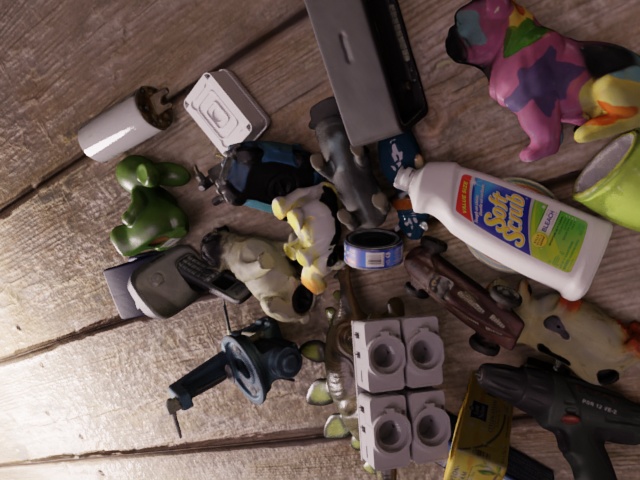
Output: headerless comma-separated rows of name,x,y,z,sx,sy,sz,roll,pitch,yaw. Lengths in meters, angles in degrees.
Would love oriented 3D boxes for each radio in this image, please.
radio,0.057,-0.239,0.652,0.073,0.131,0.229,-10,105,31

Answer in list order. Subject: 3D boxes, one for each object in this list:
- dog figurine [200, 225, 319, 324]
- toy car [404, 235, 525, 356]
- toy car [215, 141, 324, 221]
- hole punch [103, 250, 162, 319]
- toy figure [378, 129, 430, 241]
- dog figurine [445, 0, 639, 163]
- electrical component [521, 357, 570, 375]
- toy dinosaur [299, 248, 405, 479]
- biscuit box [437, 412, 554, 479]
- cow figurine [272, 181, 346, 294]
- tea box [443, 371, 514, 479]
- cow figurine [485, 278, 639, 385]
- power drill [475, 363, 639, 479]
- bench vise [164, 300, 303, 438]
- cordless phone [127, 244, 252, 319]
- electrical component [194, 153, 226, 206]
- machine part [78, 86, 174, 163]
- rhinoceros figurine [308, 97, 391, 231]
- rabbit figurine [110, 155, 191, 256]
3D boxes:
dog figurine,-0.107,0.060,0.900,0.191,0.121,0.172,1,108,43
toy car,0.181,0.070,0.711,0.202,0.053,0.089,45,123,48
toy car,-0.082,-0.099,0.796,0.103,0.161,0.109,47,123,50
hole punch,-0.338,0.084,1.032,0.116,0.092,0.142,-11,101,28
toy figure,0.120,-0.075,0.730,0.058,0.064,0.154,-21,108,-11
dog figurine,0.245,-0.203,0.582,0.192,0.108,0.219,-18,98,34
electrical component,0.314,0.193,0.757,0.063,0.021,0.093,17,121,22
toy dinosaur,0.073,0.245,0.846,0.199,0.105,0.471,-14,87,48
biscuit box,0.249,0.340,0.831,0.203,0.063,0.059,27,122,17
cow figurine,-0.003,-0.002,0.797,0.068,0.098,0.167,33,146,46
tea box,0.223,0.278,0.752,0.068,0.169,0.098,17,116,15
cow figurine,0.303,0.115,0.698,0.195,0.085,0.127,34,116,11
power drill,0.306,0.265,0.666,0.232,0.207,0.086,11,141,-10
bench vise,-0.149,0.203,0.874,0.224,0.240,0.128,17,125,49
cordless phone,-0.221,0.091,0.929,0.184,0.146,0.088,20,125,25
electrical component,-0.158,-0.102,0.879,0.102,0.045,0.078,-17,100,33
machine part,-0.334,-0.194,0.917,0.243,0.079,0.079,-18,101,32
rhinoceros figurine,0.041,-0.105,0.731,0.073,0.112,0.190,-25,86,20
rabbit figurine,-0.303,-0.076,0.929,0.159,0.121,0.170,-33,78,41
